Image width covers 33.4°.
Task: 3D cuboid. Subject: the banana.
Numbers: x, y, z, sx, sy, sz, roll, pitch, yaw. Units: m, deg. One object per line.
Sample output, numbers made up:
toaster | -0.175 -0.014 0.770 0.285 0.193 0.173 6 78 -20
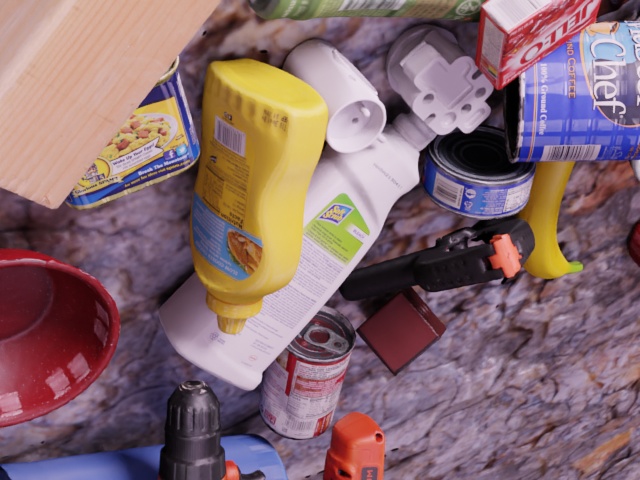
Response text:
banana | 0.198 -0.027 0.930 0.069 0.037 0.198 -38 142 -22

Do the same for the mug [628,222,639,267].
mug | 0.358 0.016 1.021 0.117 0.081 0.093 12 122 -37

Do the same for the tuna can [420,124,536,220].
tuna can | 0.122 -0.054 0.821 0.086 0.086 0.034 -12 131 -21

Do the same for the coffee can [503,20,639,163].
coffee can | 0.208 -0.108 0.773 0.140 0.102 0.103 -1 134 4

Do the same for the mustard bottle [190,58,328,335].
mustard bottle | -0.049 -0.019 0.728 0.058 0.096 0.192 -15 127 -41

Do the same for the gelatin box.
gelatin box | 0.145 -0.148 0.697 0.089 0.030 0.073 -35 161 -9

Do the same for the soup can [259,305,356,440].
soup can | -0.012 0.114 0.911 0.068 0.068 0.102 -7 132 -24

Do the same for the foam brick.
foam brick | 0.071 0.076 0.910 0.051 0.053 0.078 -42 175 9

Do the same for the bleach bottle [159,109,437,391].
bleach bottle | -0.005 0.001 0.818 0.251 0.068 0.102 -45 135 10

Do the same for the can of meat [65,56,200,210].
can of meat | -0.132 -0.076 0.679 0.102 0.057 0.084 -22 138 -10

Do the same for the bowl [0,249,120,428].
bowl | -0.226 0.060 0.750 0.162 0.055 0.162 -16 135 -17

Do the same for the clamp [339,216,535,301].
clamp | 0.116 0.007 0.828 0.164 0.210 0.036 -24 94 -17

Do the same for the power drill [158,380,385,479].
power drill | -0.040 0.190 0.855 0.187 0.057 0.184 -5 108 -27

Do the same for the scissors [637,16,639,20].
scissors | 0.282 -0.182 0.846 0.096 0.016 0.202 10 123 -36

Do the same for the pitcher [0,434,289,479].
pitcher | -0.155 0.242 0.915 0.242 0.149 0.145 -5 103 -30

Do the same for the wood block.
wood block | -0.128 -0.130 0.569 0.206 0.090 0.090 -50 150 5
